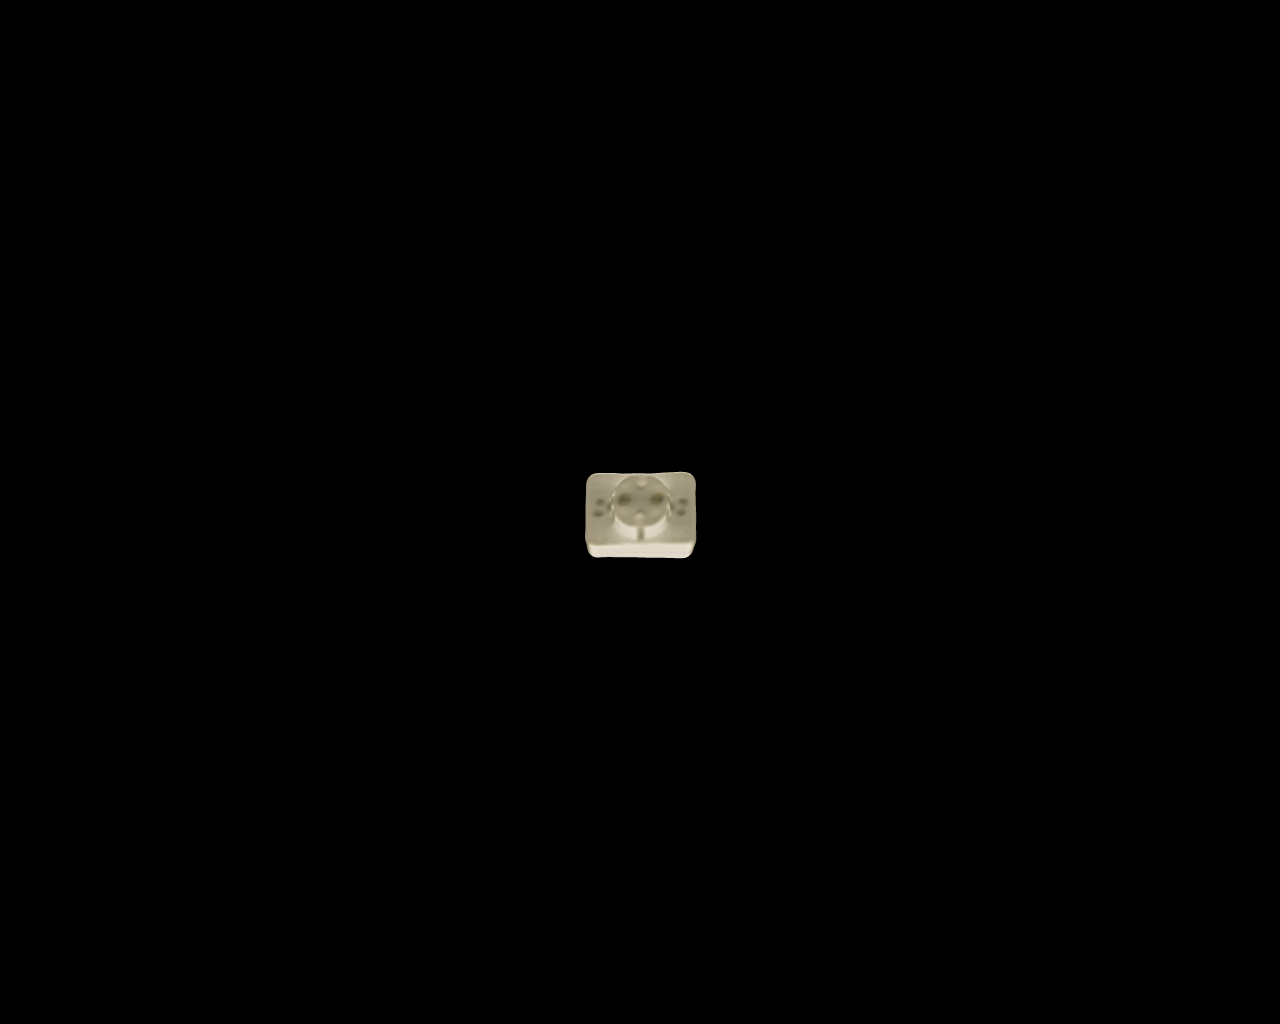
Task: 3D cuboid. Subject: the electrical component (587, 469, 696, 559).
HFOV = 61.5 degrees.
[{"bbox_3d":[0.001,-0.003,0.650,0.066,0.047,0.076,0,-15,0],"label":"electrical component"}]
